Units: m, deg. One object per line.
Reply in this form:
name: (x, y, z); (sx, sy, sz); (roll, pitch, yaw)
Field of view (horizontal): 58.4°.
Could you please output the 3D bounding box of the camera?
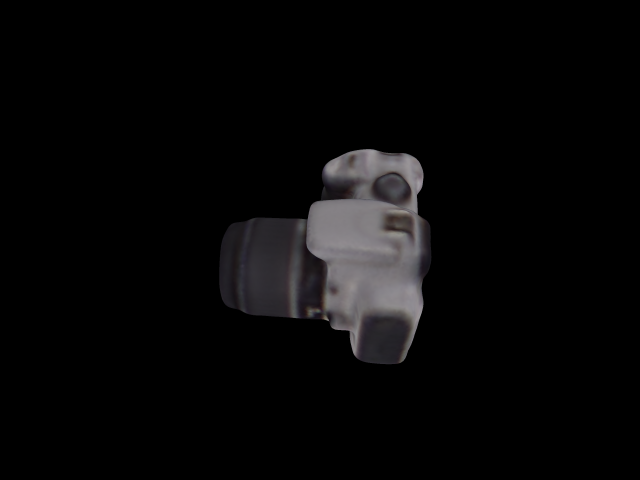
camera: (0.004, 0.001, 0.400); (0.136, 0.101, 0.143); (3, 56, 2)
